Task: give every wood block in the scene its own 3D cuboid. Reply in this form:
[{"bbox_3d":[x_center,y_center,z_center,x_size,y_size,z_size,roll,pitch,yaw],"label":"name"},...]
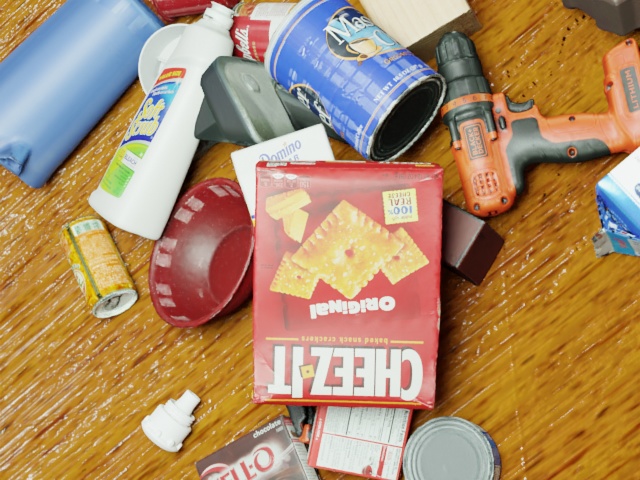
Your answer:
[{"bbox_3d":[0.070,-0.285,1.068,0.090,0.090,0.206,-29,82,15],"label":"wood block"}]

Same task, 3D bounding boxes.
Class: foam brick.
[{"bbox_3d":[0.132,0.002,1.003,0.051,0.078,0.053,31,89,28],"label":"foam brick"}]

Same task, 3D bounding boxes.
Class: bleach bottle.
[{"bbox_3d":[-0.157,-0.131,1.126,0.103,0.068,0.251,32,98,55],"label":"bleach bottle"}]

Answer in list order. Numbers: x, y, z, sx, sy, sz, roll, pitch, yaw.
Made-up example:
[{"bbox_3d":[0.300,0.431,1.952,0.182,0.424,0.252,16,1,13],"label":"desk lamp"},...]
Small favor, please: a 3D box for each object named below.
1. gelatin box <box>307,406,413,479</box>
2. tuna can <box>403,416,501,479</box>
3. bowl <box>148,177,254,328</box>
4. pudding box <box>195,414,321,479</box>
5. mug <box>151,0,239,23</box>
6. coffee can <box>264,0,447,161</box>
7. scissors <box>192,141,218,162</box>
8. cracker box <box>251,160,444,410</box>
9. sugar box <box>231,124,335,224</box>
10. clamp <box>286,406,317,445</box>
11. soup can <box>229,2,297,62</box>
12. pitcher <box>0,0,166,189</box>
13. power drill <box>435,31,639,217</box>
[{"bbox_3d":[0.038,0.183,1.003,0.089,0.030,0.073,11,92,-2],"label":"gelatin box"},{"bbox_3d":[0.122,0.206,0.981,0.086,0.033,0.086,-6,75,23],"label":"tuna can"},{"bbox_3d":[-0.106,0.019,1.102,0.162,0.055,0.162,-20,59,39],"label":"bowl"},{"bbox_3d":[-0.059,0.237,1.051,0.114,0.039,0.090,-31,67,15],"label":"pudding box"},{"bbox_3d":[-0.140,-0.306,1.190,0.082,0.093,0.117,-3,101,18],"label":"mug"},{"bbox_3d":[0.032,-0.152,0.995,0.140,0.102,0.103,43,96,20],"label":"coffee can"},{"bbox_3d":[-0.151,-0.111,1.193,0.202,0.016,0.096,-46,64,7],"label":"scissors"},{"bbox_3d":[0.023,0.038,0.941,0.164,0.072,0.214,1,98,2],"label":"cracker box"},{"bbox_3d":[-0.013,-0.012,1.004,0.093,0.048,0.176,-17,88,4],"label":"sugar box"},{"bbox_3d":[0.000,0.095,1.061,0.165,0.036,0.210,12,78,28],"label":"clamp"},{"bbox_3d":[-0.039,-0.219,1.140,0.102,0.068,0.068,8,80,25],"label":"soup can"},{"bbox_3d":[-0.293,-0.191,1.223,0.243,0.145,0.149,-45,76,4],"label":"pitcher"},{"bbox_3d":[0.207,-0.127,0.996,0.188,0.057,0.184,-14,78,13],"label":"power drill"}]
